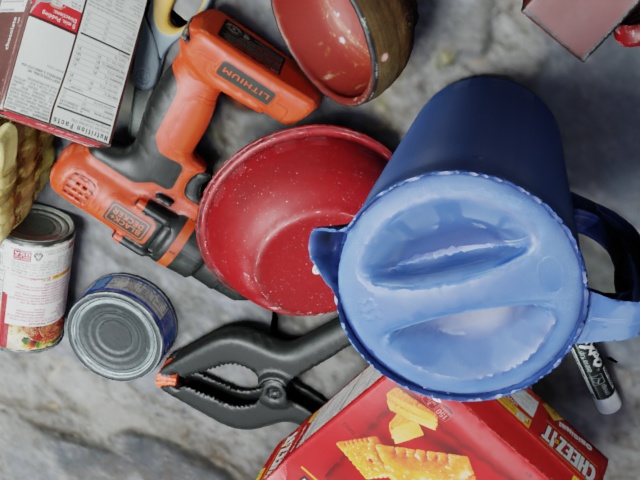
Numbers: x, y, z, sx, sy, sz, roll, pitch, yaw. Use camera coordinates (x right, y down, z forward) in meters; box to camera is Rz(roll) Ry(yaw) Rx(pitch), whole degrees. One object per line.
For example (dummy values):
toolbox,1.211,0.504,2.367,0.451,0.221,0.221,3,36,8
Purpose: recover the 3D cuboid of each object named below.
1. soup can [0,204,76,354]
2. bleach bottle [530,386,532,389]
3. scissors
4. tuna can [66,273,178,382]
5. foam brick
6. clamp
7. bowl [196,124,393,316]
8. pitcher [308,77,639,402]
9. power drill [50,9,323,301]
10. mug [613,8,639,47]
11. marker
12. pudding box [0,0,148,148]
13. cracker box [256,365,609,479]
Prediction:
soup can,-0.234,0.030,0.851,0.068,0.068,0.102,16,116,6
bleach bottle,0.108,0.126,0.817,0.103,0.068,0.251,7,117,12
scissors,-0.141,-0.138,0.783,0.096,0.016,0.202,32,117,-1
tuna can,-0.162,0.072,0.872,0.086,0.033,0.086,5,114,11
foam brick,0.163,-0.155,0.669,0.053,0.078,0.051,38,115,-7
clamp,-0.027,0.122,0.860,0.210,0.036,0.164,-4,115,15
bowl,-0.005,0.001,0.755,0.162,0.055,0.162,-7,128,-9
pitcher,0.104,-0.015,0.652,0.145,0.242,0.149,-32,103,24
power drill,-0.080,-0.056,0.776,0.184,0.057,0.188,33,116,-14
mug,0.240,-0.139,0.654,0.117,0.081,0.093,-12,110,18
marker,0.194,0.079,0.788,0.020,0.020,0.121,-20,116,21
pudding box,-0.170,-0.127,0.711,0.039,0.089,0.113,13,86,42
cracker box,0.072,0.172,0.777,0.164,0.072,0.214,42,128,-1
